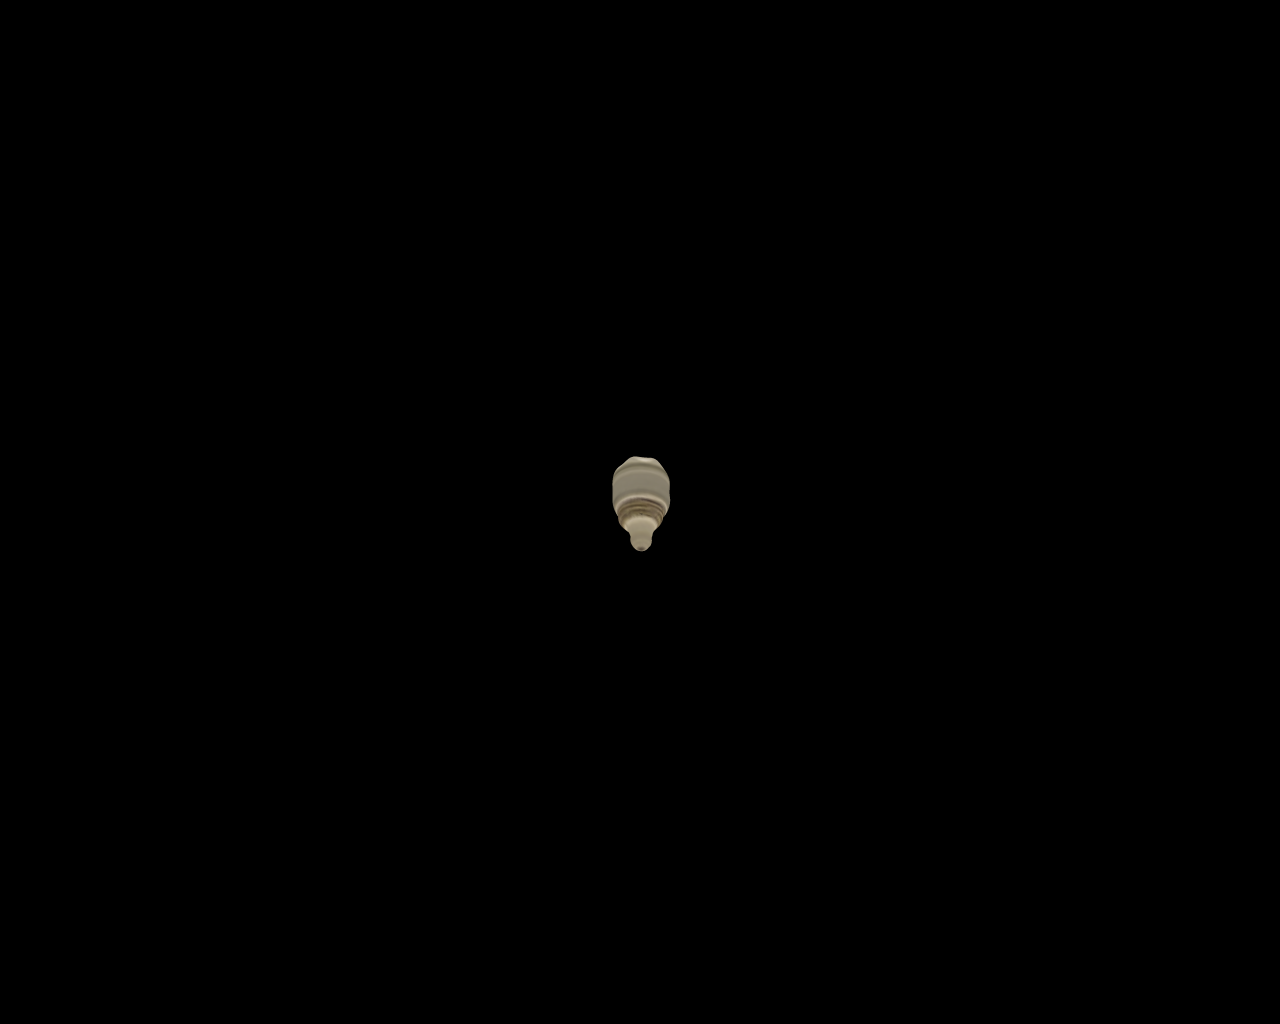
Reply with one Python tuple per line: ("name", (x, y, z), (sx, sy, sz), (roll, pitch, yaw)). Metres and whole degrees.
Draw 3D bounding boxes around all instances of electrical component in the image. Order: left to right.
("electrical component", (0.001, -0.003, 0.650), (0.035, 0.061, 0.035), (0, -36, 0))
